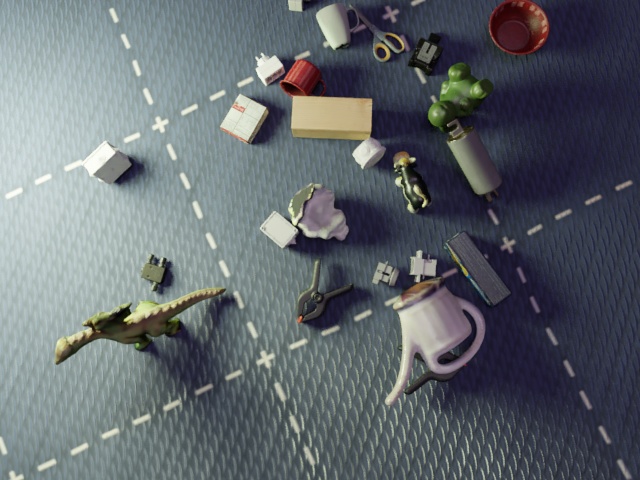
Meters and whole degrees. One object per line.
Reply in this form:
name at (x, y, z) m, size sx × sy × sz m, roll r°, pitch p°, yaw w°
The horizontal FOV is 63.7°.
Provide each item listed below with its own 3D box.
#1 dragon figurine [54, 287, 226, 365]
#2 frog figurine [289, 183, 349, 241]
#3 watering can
dragon figurine at (-0.444, 0.191, 1.244) m, size 0.410 × 0.241 × 0.123 m, roll -27°, pitch 80°, yaw 0°
frog figurine at (0.004, -0.068, 1.347) m, size 0.158 × 0.122 × 0.139 m, roll 27°, pitch 73°, yaw -31°
watering can at (0.255, 0.229, 1.257) m, size 0.351 × 0.102 × 0.226 m, roll -26°, pitch 80°, yaw -25°
